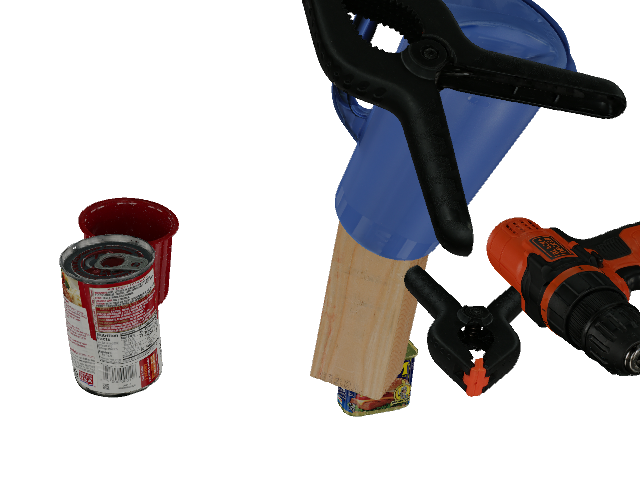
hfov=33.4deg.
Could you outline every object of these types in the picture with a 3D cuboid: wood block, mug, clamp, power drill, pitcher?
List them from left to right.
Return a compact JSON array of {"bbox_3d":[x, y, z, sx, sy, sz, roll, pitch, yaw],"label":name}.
[{"bbox_3d":[-0.185,0.022,1.005,0.093,0.081,0.117,10,29,3],"label":"mug"},{"bbox_3d":[0.060,0.062,1.212,0.090,0.206,0.090,18,24,17],"label":"wood block"},{"bbox_3d":[0.060,-0.094,0.642,0.210,0.164,0.036,37,-30,11],"label":"clamp"},{"bbox_3d":[0.091,-0.101,0.918,0.144,0.149,0.243,-9,-36,-33],"label":"pitcher"},{"bbox_3d":[0.143,0.074,0.935,0.120,0.039,0.171,-4,33,-2],"label":"clamp"},{"bbox_3d":[0.232,0.023,0.740,0.187,0.057,0.184,-9,28,-15],"label":"power drill"}]

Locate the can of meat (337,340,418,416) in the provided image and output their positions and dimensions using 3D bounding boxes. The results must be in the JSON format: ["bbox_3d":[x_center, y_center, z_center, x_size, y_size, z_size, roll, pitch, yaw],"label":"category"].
[{"bbox_3d":[0.073,0.180,1.410,0.102,0.084,0.057,-6,25,-21],"label":"can of meat"}]

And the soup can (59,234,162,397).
[{"bbox_3d":[-0.152,0.056,0.787,0.068,0.102,0.068,0,28,0],"label":"soup can"}]
